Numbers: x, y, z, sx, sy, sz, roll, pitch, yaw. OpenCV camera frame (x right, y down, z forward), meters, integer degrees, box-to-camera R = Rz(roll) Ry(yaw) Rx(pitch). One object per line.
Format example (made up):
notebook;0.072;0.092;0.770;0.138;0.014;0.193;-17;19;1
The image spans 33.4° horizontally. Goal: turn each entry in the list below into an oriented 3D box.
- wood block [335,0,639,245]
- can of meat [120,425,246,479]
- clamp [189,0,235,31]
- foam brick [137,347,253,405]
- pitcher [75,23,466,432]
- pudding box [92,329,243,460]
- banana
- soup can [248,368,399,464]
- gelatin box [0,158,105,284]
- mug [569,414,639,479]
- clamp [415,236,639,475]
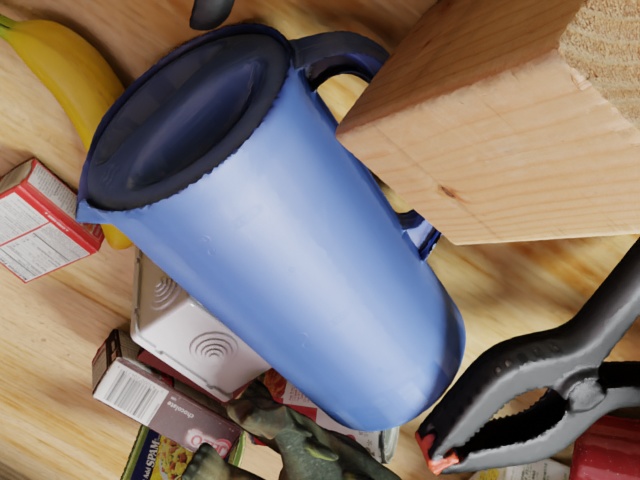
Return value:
wood block;0.095;-0.060;0.438;0.090;0.090;0.206;41;166;-13
can of meat;-0.114;0.193;0.884;0.084;0.102;0.057;12;140;5
clamp;-0.037;-0.167;0.487;0.172;0.039;0.120;-15;131;34
foam brick;-0.082;0.073;0.771;0.078;0.051;0.053;31;138;-14
pitcher;-0.004;0.001;0.609;0.149;0.145;0.242;8;147;45
pudding box;-0.118;0.119;0.813;0.113;0.039;0.090;34;180;-15
banana;-0.136;-0.062;0.654;0.070;0.037;0.198;17;143;34
soup can;0.005;0.124;0.783;0.102;0.068;0.068;6;139;15
gelatin box;-0.201;-0.012;0.739;0.089;0.030;0.073;-20;128;38
mug;0.218;0.169;0.738;0.082;0.093;0.117;8;156;21
clamp;0.151;0.071;0.625;0.210;0.036;0.164;-23;127;0
